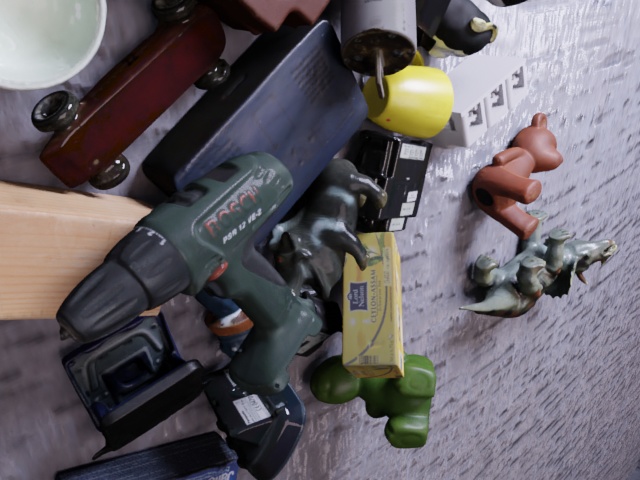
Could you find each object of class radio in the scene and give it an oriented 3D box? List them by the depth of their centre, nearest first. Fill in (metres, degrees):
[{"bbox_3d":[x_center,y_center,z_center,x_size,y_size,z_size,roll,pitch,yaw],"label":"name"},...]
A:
[{"bbox_3d":[-0.056,-0.109,0.563,0.229,0.073,0.131,-50,134,-13],"label":"radio"}]

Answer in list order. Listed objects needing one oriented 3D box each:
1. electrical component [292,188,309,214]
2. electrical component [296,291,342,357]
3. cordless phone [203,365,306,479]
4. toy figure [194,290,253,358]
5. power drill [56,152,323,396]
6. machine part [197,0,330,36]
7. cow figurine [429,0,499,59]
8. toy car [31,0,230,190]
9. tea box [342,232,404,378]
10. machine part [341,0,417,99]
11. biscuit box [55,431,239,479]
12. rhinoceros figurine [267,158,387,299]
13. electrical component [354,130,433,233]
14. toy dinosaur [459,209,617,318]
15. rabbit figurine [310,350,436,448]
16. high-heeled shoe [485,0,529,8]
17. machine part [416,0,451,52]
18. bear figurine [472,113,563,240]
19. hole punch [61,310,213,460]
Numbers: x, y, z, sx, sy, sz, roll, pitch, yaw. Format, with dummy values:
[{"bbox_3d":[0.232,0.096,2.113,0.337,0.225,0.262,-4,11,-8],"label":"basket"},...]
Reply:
[{"bbox_3d":[0.005,-0.050,0.677,0.094,0.021,0.063,-40,131,-28],"label":"electrical component"},{"bbox_3d":[-0.033,0.120,0.693,0.119,0.048,0.074,-38,141,27],"label":"electrical component"},{"bbox_3d":[-0.071,0.244,0.647,0.089,0.147,0.184,-20,120,-24],"label":"cordless phone"},{"bbox_3d":[-0.104,0.072,0.603,0.058,0.064,0.154,-45,133,-40],"label":"toy figure"},{"bbox_3d":[-0.088,0.048,0.473,0.232,0.086,0.207,-54,130,-32],"label":"power drill"},{"bbox_3d":[-0.058,-0.303,0.466,0.200,0.087,0.201,31,87,-45],"label":"machine part"},{"bbox_3d":[0.137,-0.274,0.650,0.167,0.098,0.068,11,103,-38],"label":"cow figurine"},{"bbox_3d":[-0.161,-0.131,0.469,0.202,0.053,0.089,-50,149,-16],"label":"toy car"},{"bbox_3d":[0.069,0.085,0.689,0.098,0.068,0.169,62,26,-62],"label":"tea box"},{"bbox_3d":[0.059,-0.260,0.550,0.079,0.079,0.243,20,65,-45],"label":"machine part"},{"bbox_3d":[-0.191,0.281,0.613,0.202,0.063,0.059,2,108,-43],"label":"biscuit box"},{"bbox_3d":[-0.001,-0.002,0.613,0.112,0.073,0.190,25,87,-25],"label":"rhinoceros figurine"},{"bbox_3d":[0.088,-0.072,0.707,0.115,0.058,0.134,-3,109,-53],"label":"electrical component"},{"bbox_3d":[0.392,0.079,1.035,0.405,0.131,0.191,-30,126,-23],"label":"toy dinosaur"},{"bbox_3d":[0.074,0.194,0.773,0.159,0.170,0.121,-69,165,-67],"label":"rabbit figurine"},{"bbox_3d":[0.166,-0.360,0.605,0.248,0.145,0.086,34,83,-47],"label":"high-heeled shoe"},{"bbox_3d":[0.127,-0.280,0.587,0.084,0.039,0.138,15,93,-28],"label":"machine part"},{"bbox_3d":[0.352,-0.114,0.901,0.196,0.132,0.120,-35,138,-19],"label":"bear figurine"},{"bbox_3d":[-0.189,0.144,0.553,0.142,0.092,0.115,-33,158,-31],"label":"hole punch"}]
